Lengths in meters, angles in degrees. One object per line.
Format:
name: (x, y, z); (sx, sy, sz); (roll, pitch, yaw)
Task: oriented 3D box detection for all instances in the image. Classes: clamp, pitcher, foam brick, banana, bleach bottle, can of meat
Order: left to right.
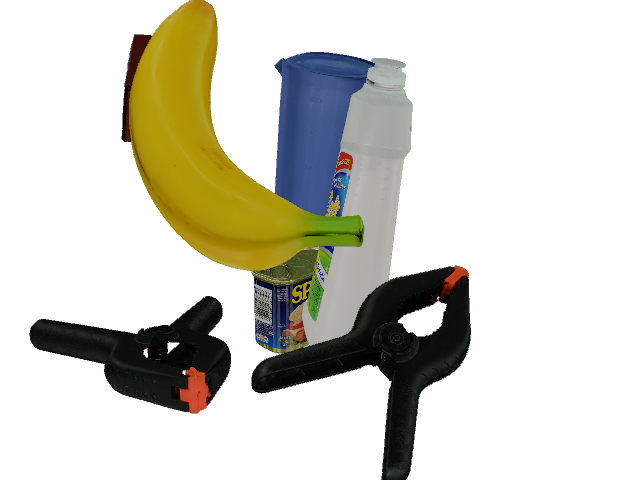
foam brick: (-0.123, -0.116, 0.821); (0.053, 0.051, 0.078); (6, 40, -6)
clamp: (-0.119, 0.084, 0.835); (0.164, 0.036, 0.210); (-10, 15, -30)
banana: (-0.050, -0.046, 0.476); (0.069, 0.037, 0.198); (-16, 46, -17)
can of meat: (-0.024, 0.062, 1.121); (0.058, 0.084, 0.101); (18, 27, 38)
pitcher: (0.012, -0.117, 1.399); (0.144, 0.243, 0.149); (0, 23, -18)
bleach bottle: (0.036, -0.029, 0.900); (0.068, 0.251, 0.102); (6, 21, -8)
clamp: (0.038, 0.074, 0.719); (0.120, 0.171, 0.039); (31, -36, 9)
